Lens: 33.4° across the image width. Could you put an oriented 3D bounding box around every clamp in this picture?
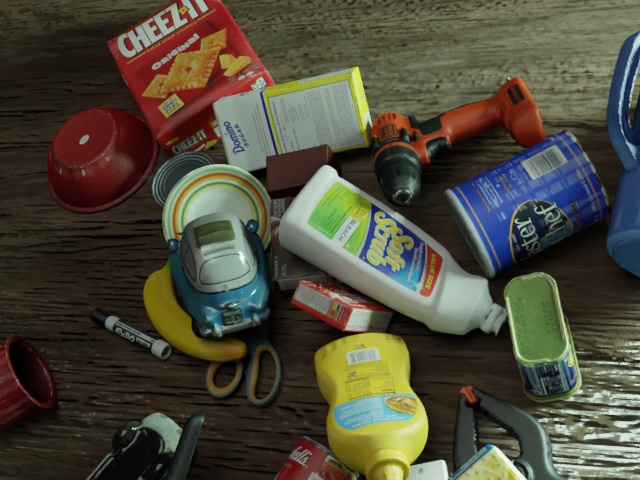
[{"bbox_3d":[-0.132,0.272,1.064,0.120,0.039,0.171,39,84,7],"label":"clamp"},{"bbox_3d":[0.176,0.233,0.991,0.164,0.036,0.210,-33,58,-2],"label":"clamp"}]

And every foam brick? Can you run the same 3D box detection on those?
[{"bbox_3d":[-0.019,-0.071,1.247,0.078,0.051,0.053,-10,58,15],"label":"foam brick"}]

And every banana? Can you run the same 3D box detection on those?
[{"bbox_3d":[-0.152,0.086,1.198,0.069,0.037,0.198,-44,47,1],"label":"banana"}]

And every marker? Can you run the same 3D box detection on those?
[{"bbox_3d":[-0.221,0.107,1.233,0.121,0.020,0.020,22,69,30],"label":"marker"}]

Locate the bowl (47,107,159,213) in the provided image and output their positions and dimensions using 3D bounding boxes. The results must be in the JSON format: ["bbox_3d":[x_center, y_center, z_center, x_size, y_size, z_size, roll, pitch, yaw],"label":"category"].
[{"bbox_3d":[-0.293,-0.116,1.378,0.162,0.055,0.162,-10,57,15],"label":"bowl"}]

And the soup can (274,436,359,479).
[{"bbox_3d":[-0.018,0.252,1.034,0.069,0.068,0.102,26,72,32],"label":"soup can"}]

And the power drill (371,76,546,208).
[{"bbox_3d":[0.148,-0.109,1.172,0.188,0.057,0.184,-15,31,7],"label":"power drill"}]

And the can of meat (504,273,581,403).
[{"bbox_3d":[0.214,0.094,1.035,0.057,0.084,0.102,-13,56,13],"label":"can of meat"}]

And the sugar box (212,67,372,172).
[{"bbox_3d":[-0.031,-0.141,1.271,0.176,0.093,0.048,-9,16,17],"label":"sugar box"}]

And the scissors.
[{"bbox_3d":[-0.083,0.096,1.189,0.096,0.016,0.202,-14,55,12],"label":"scissors"}]

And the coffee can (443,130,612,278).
[{"bbox_3d":[0.213,-0.037,1.105,0.140,0.102,0.103,-28,54,3],"label":"coffee can"}]

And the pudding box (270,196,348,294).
[{"bbox_3d":[-0.008,0.002,1.200,0.090,0.039,0.113,-8,58,8],"label":"pudding box"}]

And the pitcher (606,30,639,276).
[{"bbox_3d":[0.358,-0.087,1.062,0.149,0.145,0.242,13,68,23],"label":"pitcher"}]

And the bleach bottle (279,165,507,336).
[{"bbox_3d":[0.085,0.021,1.120,0.251,0.068,0.102,29,62,16],"label":"bleach bottle"}]

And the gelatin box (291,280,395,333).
[{"bbox_3d":[0.025,0.070,1.119,0.073,0.089,0.030,26,99,34],"label":"gelatin box"}]

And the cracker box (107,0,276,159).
[{"bbox_3d":[-0.166,-0.220,1.384,0.164,0.072,0.214,-31,53,0],"label":"cracker box"}]

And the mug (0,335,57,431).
[{"bbox_3d":[-0.360,0.163,1.217,0.081,0.093,0.117,-30,23,7],"label":"mug"}]

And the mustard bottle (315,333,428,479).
[{"bbox_3d":[0.053,0.170,1.026,0.096,0.058,0.191,-8,34,-3],"label":"mustard bottle"}]

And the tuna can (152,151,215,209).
[{"bbox_3d":[-0.160,-0.065,1.308,0.086,0.033,0.086,-10,57,15],"label":"tuna can"}]
